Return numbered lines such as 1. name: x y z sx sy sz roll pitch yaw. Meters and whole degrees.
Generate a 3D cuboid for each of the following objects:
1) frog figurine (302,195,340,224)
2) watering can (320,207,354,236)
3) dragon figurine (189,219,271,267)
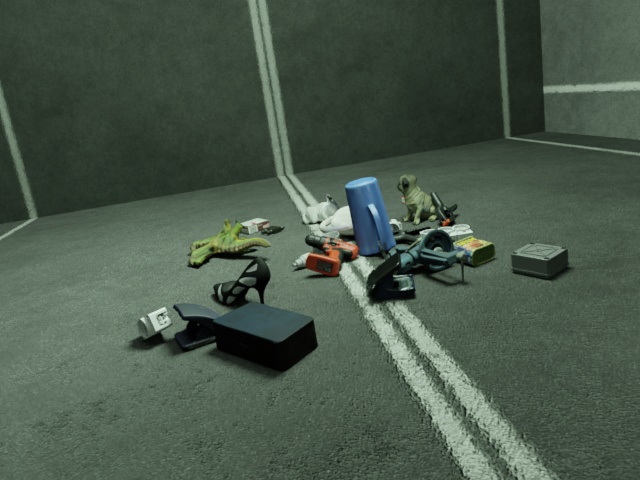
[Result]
1. frog figurine: 0.007 -0.111 2.203 0.159 0.121 0.139 -44 26 4
2. watering can: 0.147 -0.084 1.975 0.224 0.103 0.352 4 20 34
3. dragon figurine: -0.364 0.036 1.900 0.245 0.120 0.412 -35 24 -23
